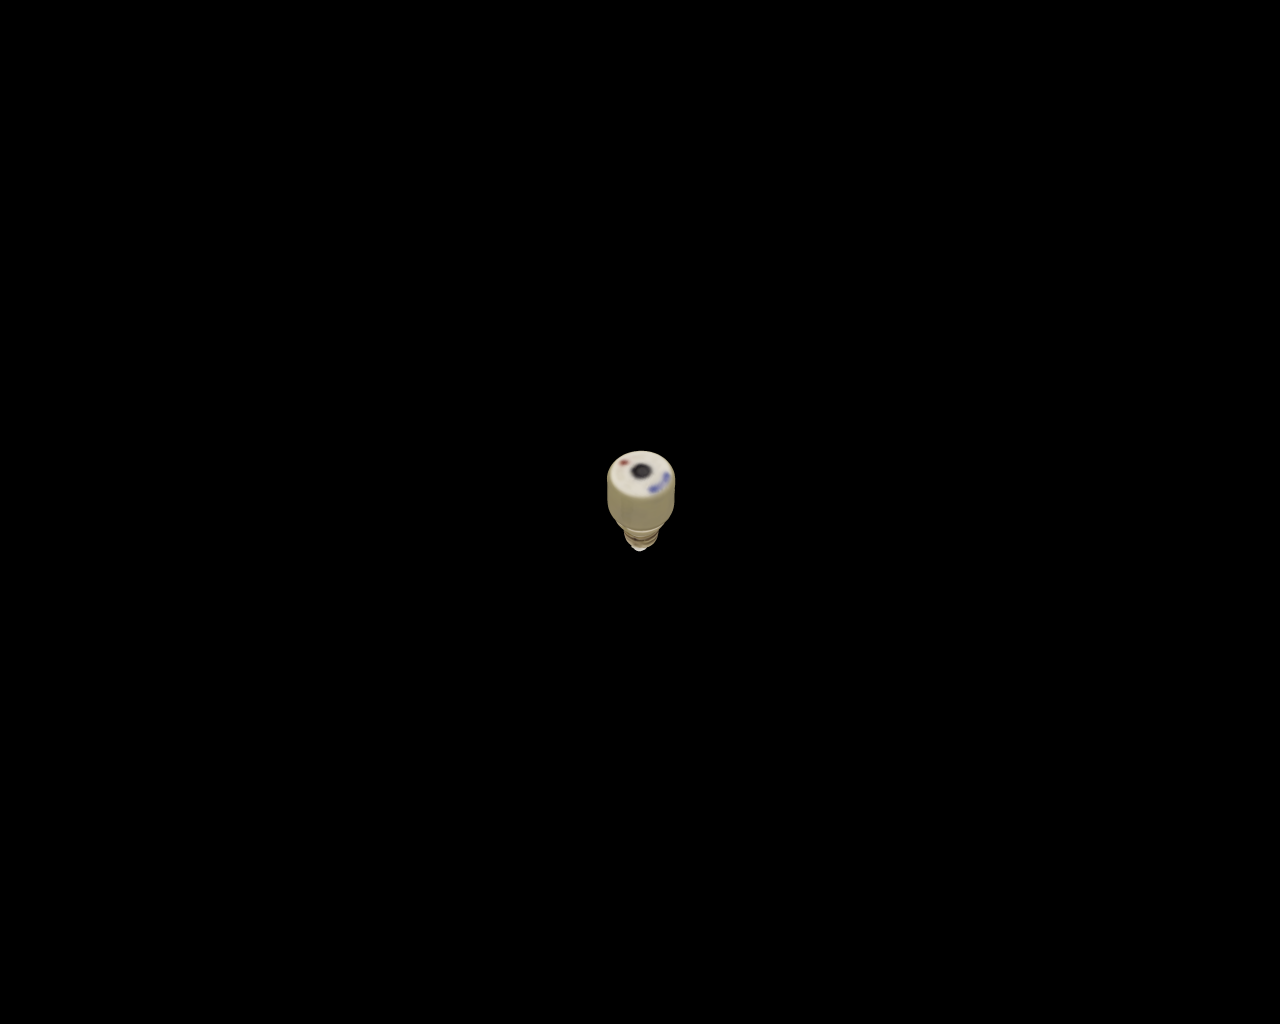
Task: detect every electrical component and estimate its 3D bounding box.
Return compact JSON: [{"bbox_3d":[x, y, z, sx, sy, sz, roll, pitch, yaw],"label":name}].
[{"bbox_3d":[0.001,-0.003,0.650,0.040,0.040,0.078,0,-39,0],"label":"electrical component"}]
